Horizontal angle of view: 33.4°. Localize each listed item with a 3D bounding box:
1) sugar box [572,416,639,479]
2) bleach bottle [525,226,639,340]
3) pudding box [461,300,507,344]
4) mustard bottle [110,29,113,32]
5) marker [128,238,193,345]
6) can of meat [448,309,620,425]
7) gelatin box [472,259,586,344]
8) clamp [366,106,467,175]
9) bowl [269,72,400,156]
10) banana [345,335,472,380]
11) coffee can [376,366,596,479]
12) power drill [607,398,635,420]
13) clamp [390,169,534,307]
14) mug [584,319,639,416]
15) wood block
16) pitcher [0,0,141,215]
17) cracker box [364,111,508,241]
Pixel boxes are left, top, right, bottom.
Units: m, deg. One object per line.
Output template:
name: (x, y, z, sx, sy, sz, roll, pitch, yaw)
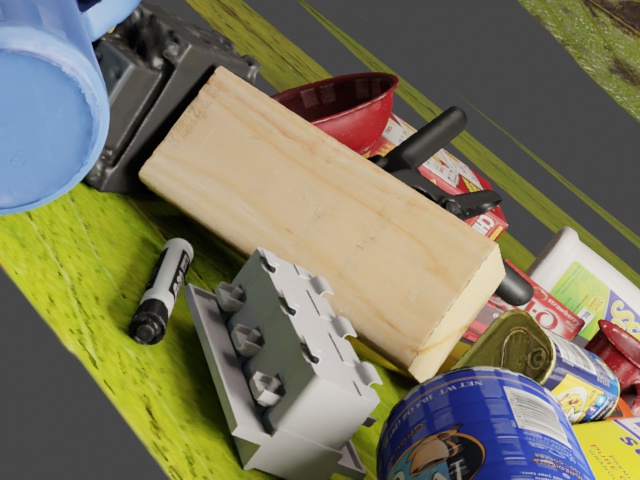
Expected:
sugar box: (0.174, 0.152, 0.627, 0.175, 0.048, 0.093, -3, 37, -31)
bleach bottle: (0.318, 0.100, 1.078, 0.251, 0.103, 0.068, 37, 14, 4)
pudding box: (0.090, 0.043, 0.834, 0.090, 0.039, 0.114, 28, 1, -28)
mustard bottle: (-0.238, -0.213, 0.877, 0.191, 0.058, 0.096, 21, 22, -42)
marker: (-0.086, 0.027, 0.585, 0.020, 0.020, 0.121, 34, 16, -10)
can of meat: (0.128, 0.103, 0.672, 0.083, 0.102, 0.057, 27, 20, -38)
gelatin box: (0.166, 0.069, 0.902, 0.089, 0.073, 0.030, 41, -28, 17)
clamp: (0.058, -0.060, 0.958, 0.210, 0.165, 0.036, -84, 153, -64)
bowl: (0.000, -0.103, 0.977, 0.162, 0.162, 0.055, -93, 167, -70)
banana: (0.079, 0.084, 0.749, 0.070, 0.037, 0.197, 12, -9, 45)
coffee can: (0.080, 0.133, 0.480, 0.102, 0.103, 0.140, 33, 16, -12)
power drill: (0.225, 0.188, 0.720, 0.184, 0.057, 0.188, 12, 31, -51)
clamp: (0.103, -0.020, 0.881, 0.171, 0.039, 0.120, 28, 32, -26)
mug: (0.241, 0.129, 0.870, 0.093, 0.081, 0.117, 35, 16, -6)
wood block: (0.002, -0.008, 0.663, 0.206, 0.090, 0.090, 35, -5, 18)
pitcher: (-0.184, -0.126, 0.597, 0.144, 0.149, 0.243, 23, 24, -38)
cracker box: (0.091, -0.074, 1.156, 0.213, 0.072, 0.164, 35, 17, -9)
